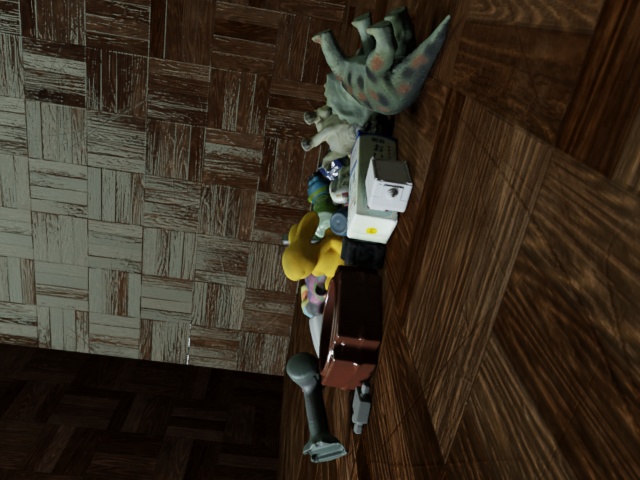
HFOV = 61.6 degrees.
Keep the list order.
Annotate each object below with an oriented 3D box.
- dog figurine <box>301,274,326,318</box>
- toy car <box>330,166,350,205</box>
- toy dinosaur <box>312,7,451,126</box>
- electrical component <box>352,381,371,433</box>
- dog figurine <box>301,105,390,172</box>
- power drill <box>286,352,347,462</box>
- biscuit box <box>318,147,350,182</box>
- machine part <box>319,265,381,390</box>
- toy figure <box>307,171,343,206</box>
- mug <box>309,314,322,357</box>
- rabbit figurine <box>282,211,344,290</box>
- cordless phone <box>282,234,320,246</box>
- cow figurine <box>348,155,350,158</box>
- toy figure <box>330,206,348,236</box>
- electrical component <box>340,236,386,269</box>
[{"bbox_3d":[0.015,0.139,1.381,0.219,0.108,0.191,-126,45,-79],"label":"dog figurine"},{"bbox_3d":[0.069,-0.123,1.121,0.202,0.074,0.056,-62,-41,-63],"label":"toy car"},{"bbox_3d":[0.104,-0.277,0.907,0.192,0.131,0.405,64,170,-28],"label":"toy dinosaur"},{"bbox_3d":[0.073,0.287,0.943,0.063,0.021,0.094,-103,21,-78],"label":"electrical component"},{"bbox_3d":[0.072,-0.252,1.153,0.191,0.121,0.172,-18,57,35],"label":"dog figurine"},{"bbox_3d":[-0.001,0.339,1.106,0.231,0.086,0.207,67,-167,-55],"label":"power drill"},{"bbox_3d":[0.056,-0.218,1.378,0.059,0.062,0.203,-36,18,32],"label":"biscuit box"},{"bbox_3d":[0.052,0.164,1.013,0.201,0.087,0.201,108,170,-55],"label":"machine part"},{"bbox_3d":[0.017,-0.103,1.488,0.180,0.089,0.082,62,157,11],"label":"toy figure"},{"bbox_3d":[0.015,0.250,1.351,0.109,0.081,0.107,111,157,-58],"label":"mug"},{"bbox_3d":[-0.003,0.025,1.088,0.122,0.173,0.162,-35,71,51],"label":"rabbit figurine"},{"bbox_3d":[-0.003,-0.005,1.345,0.147,0.184,0.088,-95,9,-68],"label":"cordless phone"},{"bbox_3d":[0.098,-0.244,1.273,0.167,0.068,0.098,-97,26,-63],"label":"cow figurine"},{"bbox_3d":[0.074,-0.042,1.046,0.154,0.064,0.057,-18,-91,-55],"label":"toy figure"},{"bbox_3d":[0.077,0.019,1.024,0.119,0.075,0.047,-135,53,-79],"label":"electrical component"}]
